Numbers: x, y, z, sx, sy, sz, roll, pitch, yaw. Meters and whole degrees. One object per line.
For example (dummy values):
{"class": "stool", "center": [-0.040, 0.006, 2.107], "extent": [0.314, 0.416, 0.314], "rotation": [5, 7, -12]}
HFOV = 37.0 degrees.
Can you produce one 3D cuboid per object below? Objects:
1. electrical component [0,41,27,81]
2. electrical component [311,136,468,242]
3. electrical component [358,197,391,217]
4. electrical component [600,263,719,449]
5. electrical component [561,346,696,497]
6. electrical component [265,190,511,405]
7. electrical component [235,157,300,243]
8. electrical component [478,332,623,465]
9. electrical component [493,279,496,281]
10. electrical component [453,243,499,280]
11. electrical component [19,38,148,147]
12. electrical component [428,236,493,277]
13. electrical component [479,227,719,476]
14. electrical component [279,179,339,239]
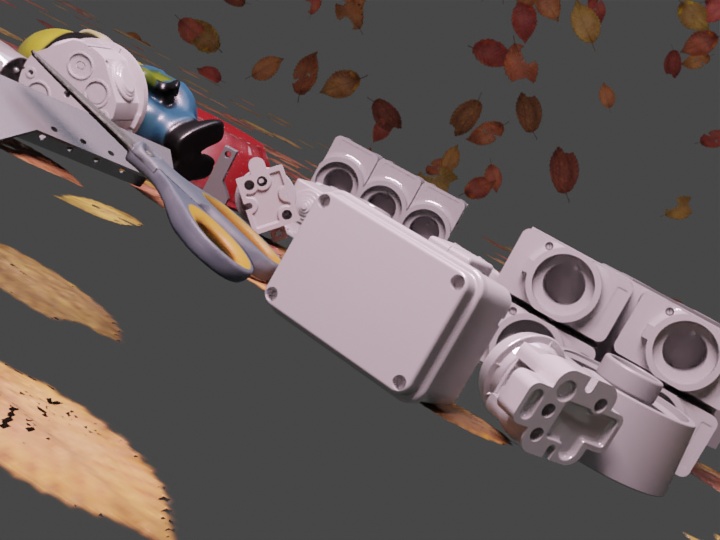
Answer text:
{"class": "electrical component", "center": [-0.273, -0.149, 0.779], "extent": [0.077, 0.043, 0.079], "rotation": [30, 7, 11]}
{"class": "electrical component", "center": [0.024, -0.065, 1.112], "extent": [0.150, 0.089, 0.062], "rotation": [29, 7, 5]}
{"class": "electrical component", "center": [-0.003, -0.042, 1.024], "extent": [0.055, 0.047, 0.055], "rotation": [28, 7, -4]}
{"class": "electrical component", "center": [0.273, 0.079, 0.990], "extent": [0.186, 0.105, 0.060], "rotation": [25, 8, -26]}
{"class": "electrical component", "center": [0.160, 0.088, 0.683], "extent": [0.108, 0.060, 0.108], "rotation": [28, 8, -4]}
{"class": "electrical component", "center": [0.014, 0.015, 0.585], "extent": [0.113, 0.078, 0.057], "rotation": [33, 6, 30]}
{"class": "electrical component", "center": [-0.072, -0.055, 0.831], "extent": [0.055, 0.048, 0.066], "rotation": [-143, -145, -81]}
{"class": "electrical component", "center": [0.104, 0.071, 0.617], "extent": [0.078, 0.058, 0.057], "rotation": [23, 12, -34]}
{"class": "electrical component", "center": [0.144, 0.054, 0.906], "extent": [0.100, 0.048, 0.100], "rotation": [23, 9, -37]}
{"class": "electrical component", "center": [0.103, 0.022, 1.005], "extent": [0.099, 0.064, 0.099], "rotation": [41, 7, -6]}
{"class": "electrical component", "center": [-0.195, -0.123, 0.756], "extent": [0.080, 0.080, 0.051], "rotation": [29, 13, 6]}
{"class": "electrical component", "center": [0.048, 0.005, 0.818], "extent": [0.077, 0.065, 0.047], "rotation": [32, 8, 28]}
{"class": "electrical component", "center": [0.182, 0.058, 0.796], "extent": [0.186, 0.105, 0.060], "rotation": [30, 8, 12]}
{"class": "electrical component", "center": [-0.017, -0.038, 0.945], "extent": [0.100, 0.048, 0.100], "rotation": [31, 9, 17]}
